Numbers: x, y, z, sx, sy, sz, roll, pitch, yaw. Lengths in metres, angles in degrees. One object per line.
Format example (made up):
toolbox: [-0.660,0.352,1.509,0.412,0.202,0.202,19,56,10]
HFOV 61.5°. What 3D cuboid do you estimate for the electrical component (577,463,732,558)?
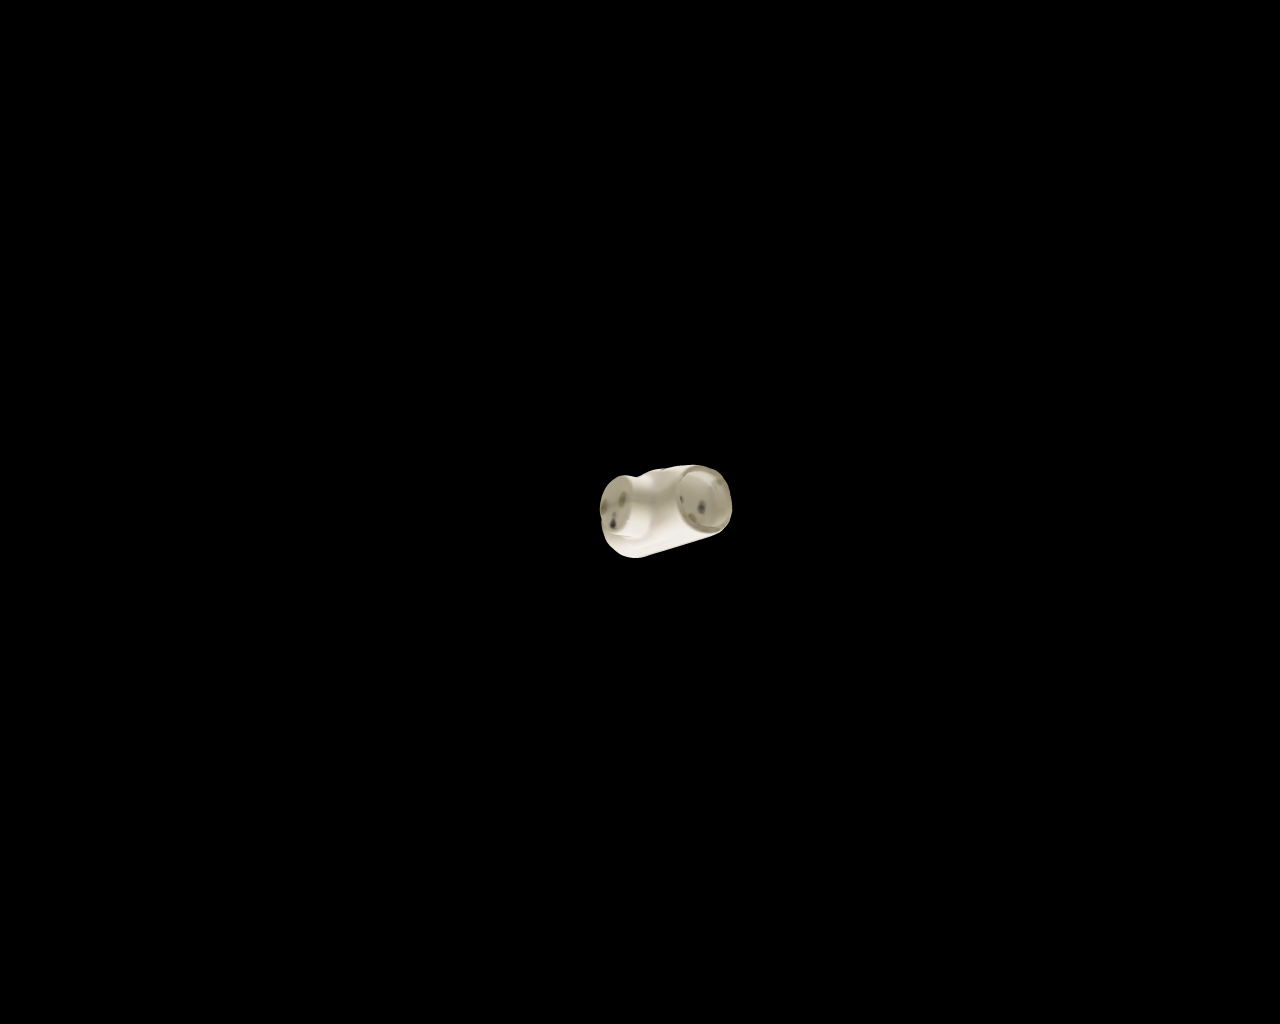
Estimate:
electrical component: [0.001,-0.003,0.650,0.079,0.043,0.077,11,-19,-34]
